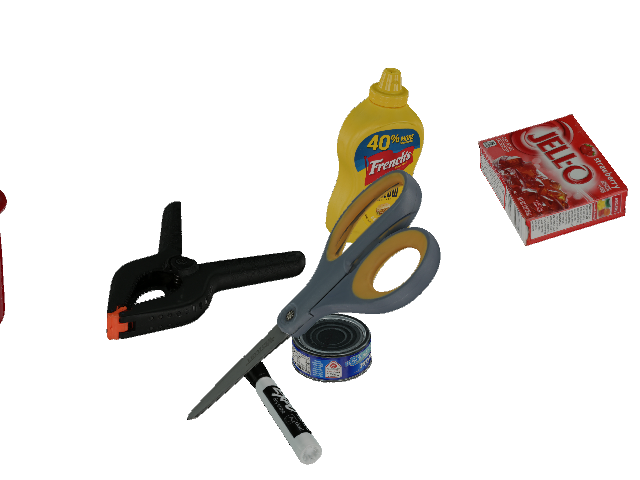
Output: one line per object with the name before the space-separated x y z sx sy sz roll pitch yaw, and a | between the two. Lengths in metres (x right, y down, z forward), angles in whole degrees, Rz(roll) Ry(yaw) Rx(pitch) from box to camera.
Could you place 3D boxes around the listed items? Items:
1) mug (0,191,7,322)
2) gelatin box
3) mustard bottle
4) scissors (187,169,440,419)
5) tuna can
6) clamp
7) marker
mug | -0.241 0.019 0.635 0.093 0.081 0.117 17 28 27
gelatin box | 0.159 -0.044 0.738 0.073 0.030 0.089 -16 45 -4
mustard bottle | 0.063 -0.092 1.144 0.096 0.192 0.058 -7 32 -24
scissors | -0.001 0.049 0.615 0.016 0.202 0.096 33 6 -36
tuna can | 0.012 0.113 1.133 0.086 0.034 0.086 -1 28 0
clamp | -0.137 0.029 1.012 0.165 0.036 0.209 26 37 28
marker | -0.032 0.131 0.837 0.020 0.020 0.121 0 27 -28
